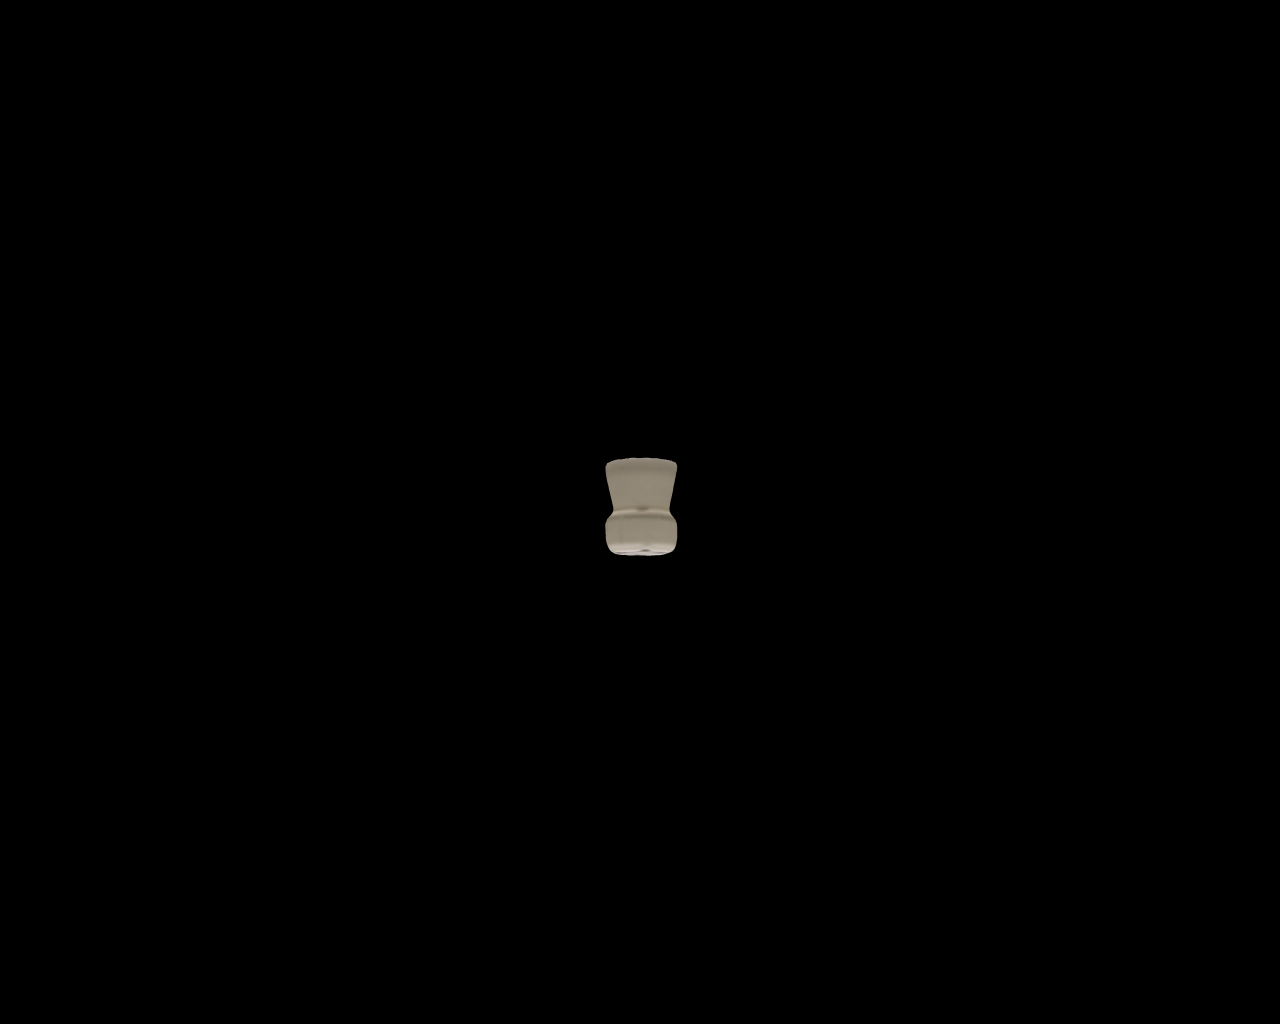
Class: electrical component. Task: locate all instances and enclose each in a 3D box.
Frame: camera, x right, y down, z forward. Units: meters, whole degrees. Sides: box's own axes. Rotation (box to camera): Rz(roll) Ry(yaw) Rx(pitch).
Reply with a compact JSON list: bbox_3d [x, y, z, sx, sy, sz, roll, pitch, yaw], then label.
[{"bbox_3d":[0.001,-0.003,0.650,0.045,0.055,0.045,0,-7,0],"label":"electrical component"}]
